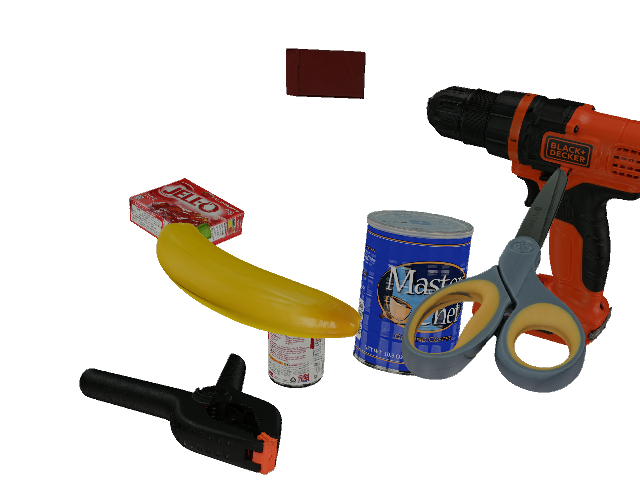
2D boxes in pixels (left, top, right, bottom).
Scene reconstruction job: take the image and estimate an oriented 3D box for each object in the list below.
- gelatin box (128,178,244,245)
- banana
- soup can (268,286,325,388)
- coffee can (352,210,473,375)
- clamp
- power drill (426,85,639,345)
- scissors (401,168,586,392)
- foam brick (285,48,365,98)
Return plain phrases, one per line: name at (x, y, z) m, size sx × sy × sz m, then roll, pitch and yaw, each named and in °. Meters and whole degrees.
gelatin box at (-0.131, -0.025, 1.039) m, size 0.089 × 0.030 × 0.073 m, roll 30°, pitch 37°, yaw 33°
banana at (-0.057, 0.021, 0.699) m, size 0.069 × 0.037 × 0.198 m, roll -17°, pitch 29°, yaw -31°
soup can at (-0.028, 0.113, 1.249) m, size 0.068 × 0.102 × 0.068 m, roll 1°, pitch 25°, yaw -1°
coffee can at (0.089, 0.049, 1.037) m, size 0.103 × 0.140 × 0.103 m, roll 5°, pitch 11°, yaw -1°
clamp at (-0.090, 0.144, 0.926) m, size 0.164 × 0.036 × 0.210 m, roll -6°, pitch 18°, yaw -40°
power drill at (0.162, -0.020, 0.817) m, size 0.185 × 0.188 × 0.057 m, roll 17°, pitch 34°, yaw 26°
scissors at (0.120, 0.018, 0.562) m, size 0.096 × 0.016 × 0.201 m, roll 23°, pitch 42°, yaw 33°
foam brick at (0.005, -0.182, 1.165) m, size 0.078 × 0.051 × 0.053 m, roll 0°, pitch 11°, yaw -16°
